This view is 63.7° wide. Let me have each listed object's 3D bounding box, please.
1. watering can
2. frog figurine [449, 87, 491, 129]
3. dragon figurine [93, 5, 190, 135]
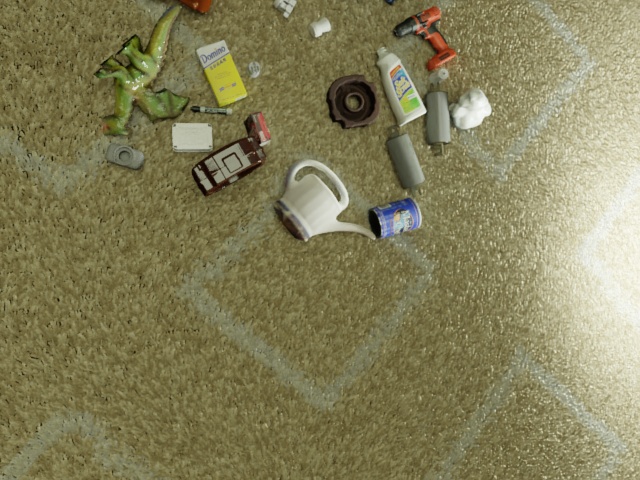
[{"bbox_3d":[0.005,-0.079,1.575,0.226,0.104,0.345,-41,100,-11],"label":"watering can"},{"bbox_3d":[0.501,-0.431,1.688,0.137,0.159,0.123,2,91,-15],"label":"frog figurine"},{"bbox_3d":[-0.482,-0.460,1.479,0.413,0.123,0.239,-46,117,-12],"label":"dragon figurine"}]
